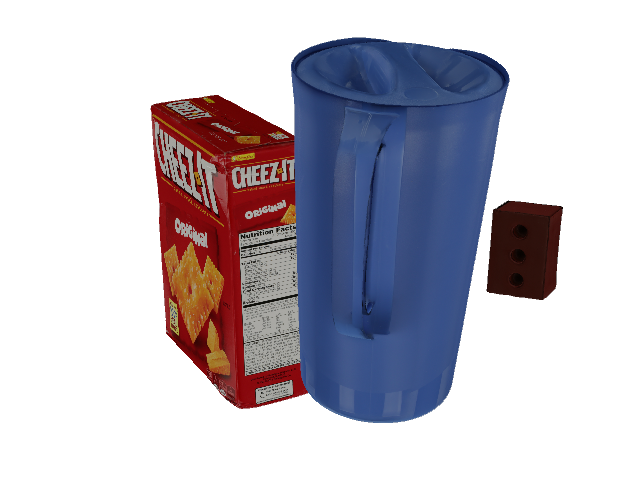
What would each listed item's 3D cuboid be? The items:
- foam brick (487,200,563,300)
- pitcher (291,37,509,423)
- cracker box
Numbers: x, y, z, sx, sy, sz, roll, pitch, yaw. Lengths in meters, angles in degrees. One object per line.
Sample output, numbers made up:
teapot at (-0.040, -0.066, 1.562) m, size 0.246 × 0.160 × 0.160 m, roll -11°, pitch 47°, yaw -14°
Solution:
foam brick at (0.181, 0.008, 0.947) m, size 0.053 × 0.078 × 0.051 m, roll 8°, pitch 16°, yaw 24°
pitcher at (0.040, 0.000, 0.695) m, size 0.149 × 0.243 × 0.145 m, roll -13°, pitch 31°, yaw -27°
cracker box at (-0.077, 0.006, 0.865) m, size 0.072 × 0.214 × 0.164 m, roll -12°, pitch 24°, yaw -25°
